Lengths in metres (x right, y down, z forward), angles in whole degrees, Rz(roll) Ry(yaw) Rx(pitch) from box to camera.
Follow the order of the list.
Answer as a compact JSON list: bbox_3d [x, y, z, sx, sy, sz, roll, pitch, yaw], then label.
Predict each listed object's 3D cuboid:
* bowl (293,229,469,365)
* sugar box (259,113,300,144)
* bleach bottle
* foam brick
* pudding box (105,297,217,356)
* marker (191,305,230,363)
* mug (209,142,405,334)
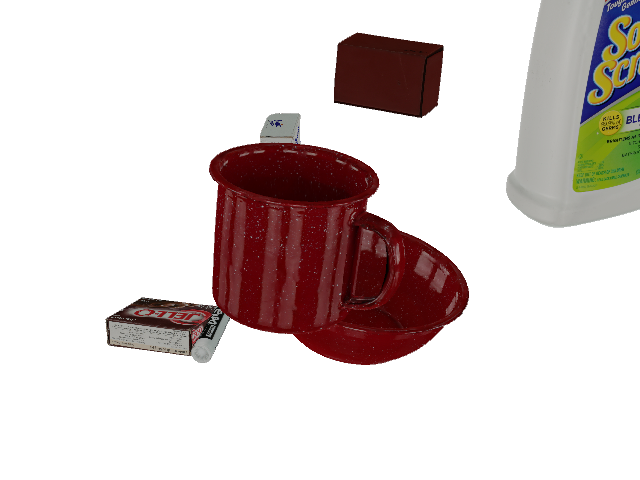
[{"bbox_3d":[0.027,0.044,0.797,0.162,0.055,0.162,8,28,-5],"label":"bowl"},{"bbox_3d":[-0.047,-0.056,1.277,0.048,0.176,0.093,-1,23,5],"label":"sugar box"},{"bbox_3d":[0.172,-0.137,0.648,0.102,0.251,0.068,-13,31,-18],"label":"bleach bottle"},{"bbox_3d":[0.056,-0.137,0.877,0.078,0.051,0.052,13,24,19],"label":"foam brick"},{"bbox_3d":[-0.185,0.102,1.273,0.114,0.039,0.090,3,14,19],"label":"pudding box"},{"bbox_3d":[-0.098,0.079,1.010,0.020,0.020,0.121,0,23,10],"label":"marker"},{"bbox_3d":[-0.007,0.002,0.590,0.117,0.081,0.093,17,26,23],"label":"mug"}]
